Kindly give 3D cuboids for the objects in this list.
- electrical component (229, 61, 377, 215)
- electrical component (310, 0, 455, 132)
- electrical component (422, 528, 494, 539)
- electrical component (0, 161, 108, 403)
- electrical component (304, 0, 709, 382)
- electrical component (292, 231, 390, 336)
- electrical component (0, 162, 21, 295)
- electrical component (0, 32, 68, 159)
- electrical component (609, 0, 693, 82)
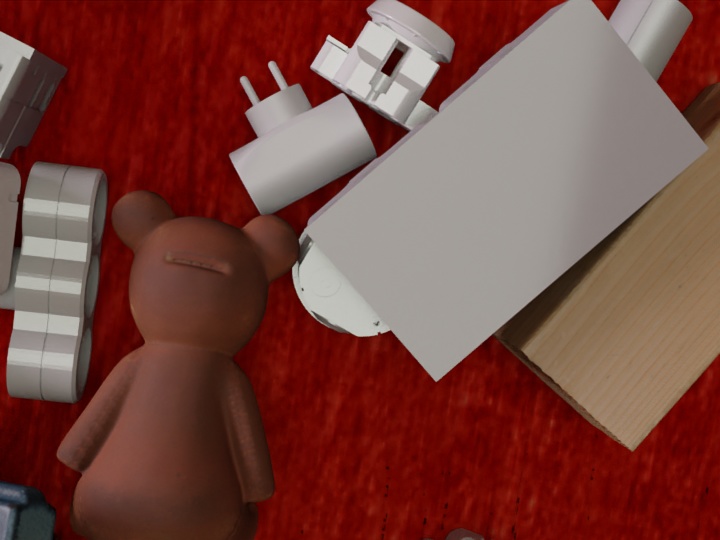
[{"bbox_3d":[-0.042,-0.083,0.635,0.077,0.043,0.079,-29,95,-2],"label":"electrical component"},{"bbox_3d":[0.019,-0.122,0.630,0.078,0.058,0.057,32,94,-6],"label":"electrical component"},{"bbox_3d":[0.073,0.196,0.656,0.078,0.057,0.058,22,92,-5],"label":"electrical component"},{"bbox_3d":[-0.193,0.006,0.626,0.074,0.052,0.138,7,94,-5],"label":"electrical component"},{"bbox_3d":[0.074,-0.045,0.581,0.186,0.060,0.105,-41,98,1],"label":"electrical component"},{"bbox_3d":[0.000,0.000,0.640,0.080,0.051,0.080,0,94,-4],"label":"electrical component"},{"bbox_3d":[-0.251,-0.030,0.590,0.113,0.057,0.078,13,99,27],"label":"electrical component"},{"bbox_3d":[-0.252,-0.123,0.594,0.150,0.089,0.061,27,92,-5],"label":"electrical component"},{"bbox_3d":[0.160,-0.125,0.647,0.043,0.043,0.081,30,91,-6],"label":"electrical component"}]
